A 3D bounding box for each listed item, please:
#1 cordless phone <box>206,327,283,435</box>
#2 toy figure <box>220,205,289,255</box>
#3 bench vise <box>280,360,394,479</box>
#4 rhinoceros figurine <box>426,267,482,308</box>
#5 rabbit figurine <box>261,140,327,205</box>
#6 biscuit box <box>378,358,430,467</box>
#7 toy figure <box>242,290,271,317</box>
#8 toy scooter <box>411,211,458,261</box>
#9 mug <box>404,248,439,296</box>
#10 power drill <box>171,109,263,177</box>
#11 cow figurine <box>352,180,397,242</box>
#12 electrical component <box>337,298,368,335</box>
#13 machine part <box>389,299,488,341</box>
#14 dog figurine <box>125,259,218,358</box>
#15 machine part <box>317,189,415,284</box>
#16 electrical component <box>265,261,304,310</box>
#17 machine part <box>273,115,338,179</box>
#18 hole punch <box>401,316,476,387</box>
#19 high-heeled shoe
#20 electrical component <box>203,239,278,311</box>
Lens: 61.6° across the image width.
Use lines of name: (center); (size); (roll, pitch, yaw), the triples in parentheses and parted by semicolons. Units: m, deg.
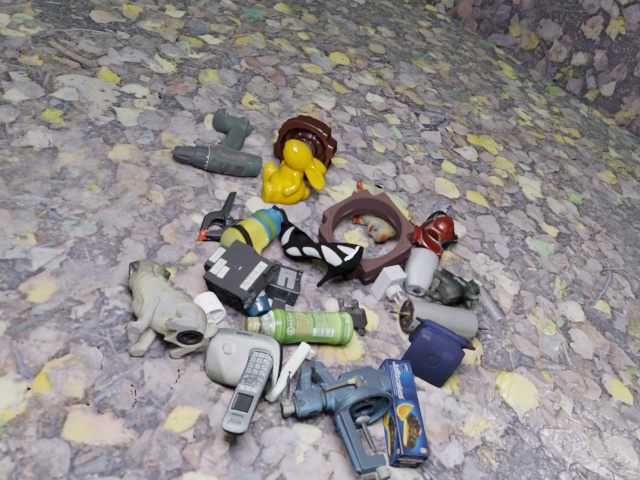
cordless phone: (-0.153, 0.254, 0.959); (0.147, 0.088, 0.184); (7, 46, 17)
toy figure: (-0.152, -0.019, 1.227); (0.180, 0.082, 0.089); (-44, 113, -31)
bench vise: (0.049, 0.324, 0.976); (0.223, 0.128, 0.241); (0, 42, -27)
rhinoceros figurine: (0.336, 0.119, 1.314); (0.112, 0.073, 0.190); (22, 9, 33)
rabbit figurine: (-0.064, -0.172, 1.369); (0.162, 0.173, 0.122); (16, 39, -5)
biscuit box: (0.159, 0.335, 1.059); (0.063, 0.059, 0.203); (10, 45, -16)
toy figure: (-0.155, 0.101, 1.145); (0.155, 0.058, 0.064); (55, 14, 30)
toy scooter: (0.311, -0.005, 1.453); (0.184, 0.075, 0.135); (-16, 56, -32)
mug: (0.237, 0.079, 1.334); (0.109, 0.080, 0.107); (23, 52, -7)
power drill: (-0.263, -0.258, 1.427); (0.232, 0.086, 0.207); (14, 40, -14)
cow figurine: (0.154, -0.070, 1.440); (0.127, 0.085, 0.195); (8, 45, -10)
electrical component: (0.070, 0.168, 1.178); (0.063, 0.093, 0.021); (1, 32, 31)
machine part: (0.275, 0.187, 1.247); (0.243, 0.079, 0.079); (11, 45, -14)
dog figurine: (-0.284, 0.113, 1.024); (0.172, 0.121, 0.191); (9, 44, -18)
machine part: (0.111, -0.012, 1.303); (0.201, 0.087, 0.201); (-29, 65, -12)
electrical component: (-0.083, 0.110, 1.175); (0.075, 0.047, 0.119); (21, 41, -5)
machine part: (-0.039, -0.253, 1.465); (0.179, 0.179, 0.056); (27, 40, 1)
hole punch: (0.243, 0.242, 1.157); (0.142, 0.115, 0.092); (30, 51, 5)
high-heeled shoe: (-0.003, -0.004, 1.233); (0.086, 0.145, 0.249); (20, 28, -51)
electrical component: (-0.170, 0.066, 1.100); (0.134, 0.058, 0.115); (28, 58, 22)
